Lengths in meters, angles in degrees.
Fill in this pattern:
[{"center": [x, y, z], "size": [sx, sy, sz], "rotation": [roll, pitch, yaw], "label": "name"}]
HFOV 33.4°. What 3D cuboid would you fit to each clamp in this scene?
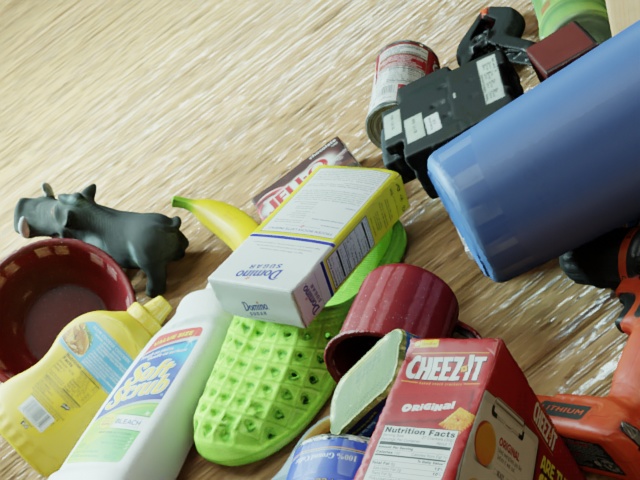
[{"center": [0.175, -0.189, 1.052], "size": [0.120, 0.039, 0.171], "rotation": [-23, 33, 35], "label": "clamp"}]

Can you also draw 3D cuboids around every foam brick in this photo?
[{"center": [0.225, -0.141, 0.938], "size": [0.053, 0.078, 0.051], "rotation": [-30, 34, 7], "label": "foam brick"}]

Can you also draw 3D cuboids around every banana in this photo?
[{"center": [-0.080, 0.006, 1.047], "size": [0.069, 0.037, 0.198], "rotation": [-12, 32, -26], "label": "banana"}]

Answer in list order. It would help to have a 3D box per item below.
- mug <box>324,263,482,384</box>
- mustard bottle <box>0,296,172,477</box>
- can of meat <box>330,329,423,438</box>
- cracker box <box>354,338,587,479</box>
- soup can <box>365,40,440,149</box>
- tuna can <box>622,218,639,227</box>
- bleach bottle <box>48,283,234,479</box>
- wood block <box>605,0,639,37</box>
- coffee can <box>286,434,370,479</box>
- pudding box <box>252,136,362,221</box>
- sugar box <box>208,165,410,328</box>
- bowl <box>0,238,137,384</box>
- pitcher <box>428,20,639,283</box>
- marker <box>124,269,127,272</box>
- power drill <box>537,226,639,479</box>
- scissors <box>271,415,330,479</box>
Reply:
[{"center": [0.071, 0.076, 0.822], "size": [0.117, 0.093, 0.081], "rotation": [15, 48, 13], "label": "mug"}, {"center": [-0.214, 0.124, 1.002], "size": [0.096, 0.058, 0.191], "rotation": [43, 78, 14], "label": "mustard bottle"}, {"center": [0.065, 0.114, 0.739], "size": [0.102, 0.084, 0.057], "rotation": [-51, 21, 42], "label": "can of meat"}, {"center": [0.075, 0.188, 0.613], "size": [0.072, 0.164, 0.213], "rotation": [-2, 47, 36], "label": "cracker box"}, {"center": [0.083, -0.143, 1.069], "size": [0.069, 0.068, 0.102], "rotation": [-16, 40, 26], "label": "soup can"}, {"center": [0.215, -0.030, 0.856], "size": [0.086, 0.033, 0.086], "rotation": [-23, 37, 18], "label": "tuna can"}, {"center": [-0.139, 0.132, 0.949], "size": [0.103, 0.068, 0.250], "rotation": [-7, 42, 35], "label": "bleach bottle"}, {"center": [0.305, -0.211, 0.939], "size": [0.091, 0.090, 0.206], "rotation": [-19, 39, 23], "label": "wood block"}, {"center": [0.012, 0.213, 0.691], "size": [0.103, 0.102, 0.140], "rotation": [-11, 42, 32], "label": "coffee can"}, {"center": [-0.006, -0.041, 1.052], "size": [0.113, 0.039, 0.090], "rotation": [-35, 35, 2], "label": "pudding box"}, {"center": [-0.006, 0.001, 0.915], "size": [0.093, 0.048, 0.176], "rotation": [7, 42, 37], "label": "sugar box"}, {"center": [-0.260, 0.082, 1.072], "size": [0.162, 0.055, 0.162], "rotation": [0, 76, -1], "label": "bowl"}, {"center": [0.205, -0.071, 0.774], "size": [0.243, 0.149, 0.145], "rotation": [-29, 46, 5], "label": "pitcher"}, {"center": [-0.236, 0.069, 1.138], "size": [0.020, 0.020, 0.121], "rotation": [-10, 43, 33], "label": "marker"}, {"center": [0.203, 0.065, 0.727], "size": [0.187, 0.057, 0.185], "rotation": [-55, 25, -20], "label": "power drill"}, {"center": [-0.040, 0.188, 0.839], "size": [0.202, 0.016, 0.096], "rotation": [-16, 38, 26], "label": "scissors"}]
